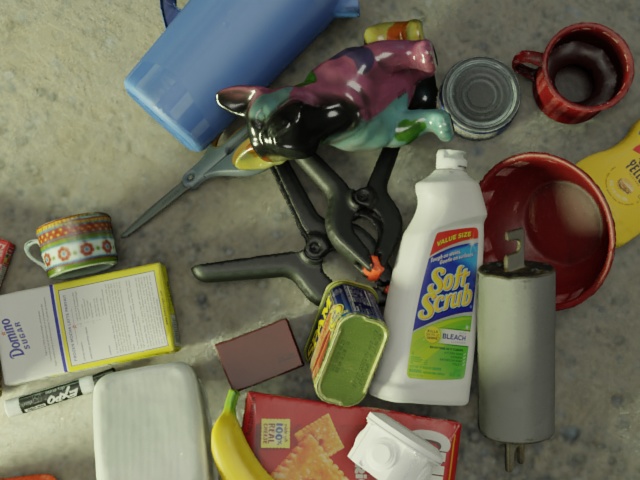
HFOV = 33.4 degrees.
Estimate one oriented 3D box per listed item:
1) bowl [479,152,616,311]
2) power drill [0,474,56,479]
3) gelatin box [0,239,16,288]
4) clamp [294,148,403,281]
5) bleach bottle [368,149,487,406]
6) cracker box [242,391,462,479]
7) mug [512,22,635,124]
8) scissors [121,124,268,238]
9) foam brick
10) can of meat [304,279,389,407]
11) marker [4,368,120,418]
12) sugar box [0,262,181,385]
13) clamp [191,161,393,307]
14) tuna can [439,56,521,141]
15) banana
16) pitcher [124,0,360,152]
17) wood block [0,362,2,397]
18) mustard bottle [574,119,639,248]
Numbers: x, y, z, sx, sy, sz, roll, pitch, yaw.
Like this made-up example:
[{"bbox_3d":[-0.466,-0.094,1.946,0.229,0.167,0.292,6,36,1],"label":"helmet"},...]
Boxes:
[{"bbox_3d":[0.231,-0.012,1.073,0.162,0.055,0.162,12,109,38],"label":"bowl"},{"bbox_3d":[-0.342,0.330,1.046,0.184,0.057,0.187,-7,82,-1],"label":"power drill"},{"bbox_3d":[-0.371,0.025,1.103,0.089,0.030,0.073,18,82,2],"label":"gelatin box"},{"bbox_3d":[0.030,-0.042,1.088,0.120,0.039,0.171,-1,64,-3],"label":"clamp"},{"bbox_3d":[0.112,0.035,1.062,0.102,0.068,0.251,6,89,-22],"label":"bleach bottle"},{"bbox_3d":[0.022,0.244,1.052,0.213,0.072,0.164,8,82,0],"label":"cracker box"},{"bbox_3d":[0.256,-0.170,1.105,0.117,0.081,0.093,12,82,1],"label":"mug"},{"bbox_3d":[-0.115,-0.060,1.107,0.096,0.016,0.201,34,82,34],"label":"scissors"},{"bbox_3d":[-0.060,0.117,1.080,0.078,0.051,0.053,-20,83,-3],"label":"foam brick"},{"bbox_3d":[0.026,0.102,1.047,0.057,0.084,0.102,16,107,-12],"label":"can of meat"},{"bbox_3d":[-0.261,0.155,1.090,0.121,0.020,0.020,-17,82,-3],"label":"marker"},{"bbox_3d":[-0.238,0.086,1.088,0.176,0.048,0.093,-11,82,2],"label":"sugar box"},{"bbox_3d":[-0.007,0.001,1.104,0.210,0.036,0.164,22,76,0],"label":"clamp"},{"bbox_3d":[0.168,-0.150,1.127,0.086,0.034,0.086,0,82,0],"label":"tuna can"},{"bbox_3d":[-0.039,0.232,0.996,0.069,0.037,0.198,-44,86,-4],"label":"banana"},{"bbox_3d":[-0.092,-0.218,1.094,0.243,0.149,0.145,-48,126,-3],"label":"pitcher"},{"bbox_3d":[-0.432,0.121,1.059,0.206,0.091,0.090,-4,82,-1],"label":"wood block"},{"bbox_3d":[0.351,-0.081,1.105,0.191,0.058,0.096,-35,81,-5],"label":"mustard bottle"}]
